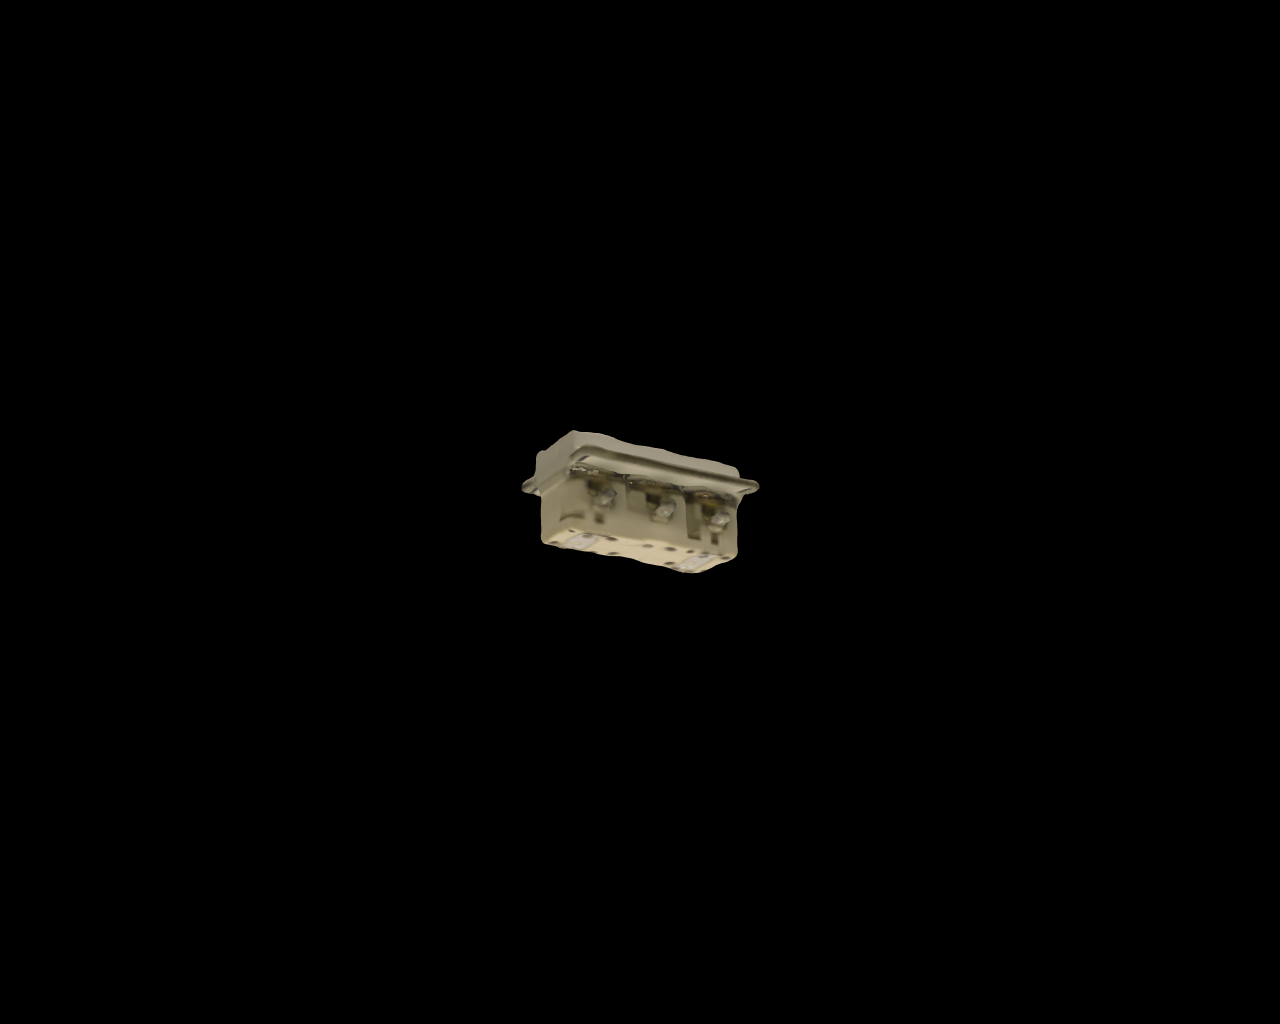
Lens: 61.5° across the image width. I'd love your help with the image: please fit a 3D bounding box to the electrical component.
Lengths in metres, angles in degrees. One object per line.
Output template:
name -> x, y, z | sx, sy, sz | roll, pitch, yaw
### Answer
electrical component -> 0.001, -0.003, 0.650 | 0.121, 0.063, 0.078 | 12, -23, -31
